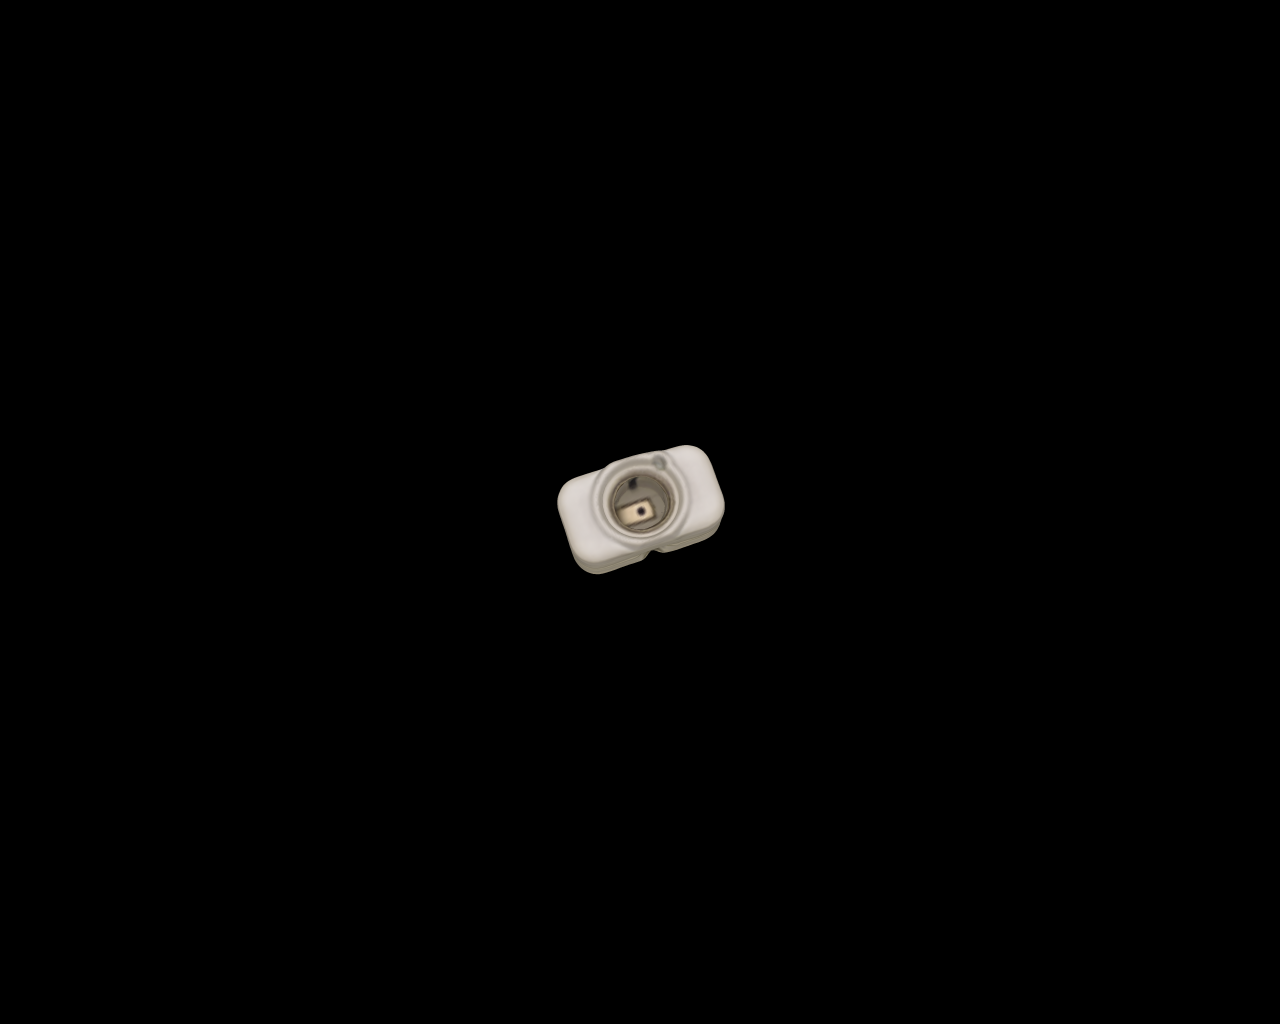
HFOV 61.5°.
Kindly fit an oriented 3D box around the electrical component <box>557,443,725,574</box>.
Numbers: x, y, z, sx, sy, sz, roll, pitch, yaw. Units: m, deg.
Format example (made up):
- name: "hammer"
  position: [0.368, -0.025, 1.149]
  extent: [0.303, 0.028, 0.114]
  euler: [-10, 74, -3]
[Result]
- name: "electrical component"
  position: [0.001, -0.003, 0.650]
  extent: [0.095, 0.054, 0.059]
  euler: [-18, -11, -4]
